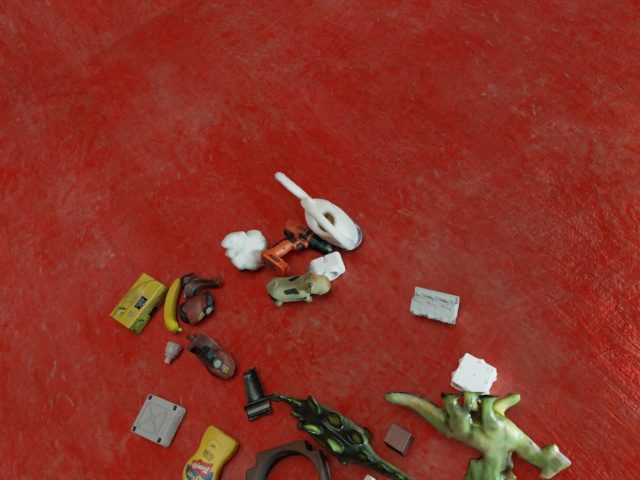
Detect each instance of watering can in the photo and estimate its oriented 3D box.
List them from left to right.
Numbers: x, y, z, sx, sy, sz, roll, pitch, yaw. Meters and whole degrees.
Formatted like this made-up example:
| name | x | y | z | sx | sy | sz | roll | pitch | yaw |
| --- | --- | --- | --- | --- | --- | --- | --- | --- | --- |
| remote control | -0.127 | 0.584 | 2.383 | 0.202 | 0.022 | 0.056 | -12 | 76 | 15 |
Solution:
| name | x | y | z | sx | sy | sz | roll | pitch | yaw |
| --- | --- | --- | --- | --- | --- | --- | --- | --- | --- |
| watering can | 0.005 | -0.080 | 1.594 | 0.103 | 0.222 | 0.353 | -47 | 56 | 7 |

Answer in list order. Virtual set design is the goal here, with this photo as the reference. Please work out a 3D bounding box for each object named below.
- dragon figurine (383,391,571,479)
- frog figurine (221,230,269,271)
| name | x | y | z | sx | sy | sz | roll | pitch | yaw |
| --- | --- | --- | --- | --- | --- | --- | --- | --- | --- |
| dragon figurine | 0.356 | 0.477 | 1.205 | 0.409 | 0.121 | 0.245 | -6 | 79 | 22 |
| frog figurine | -0.233 | 0.023 | 1.625 | 0.124 | 0.156 | 0.139 | 28 | 70 | 26 |
